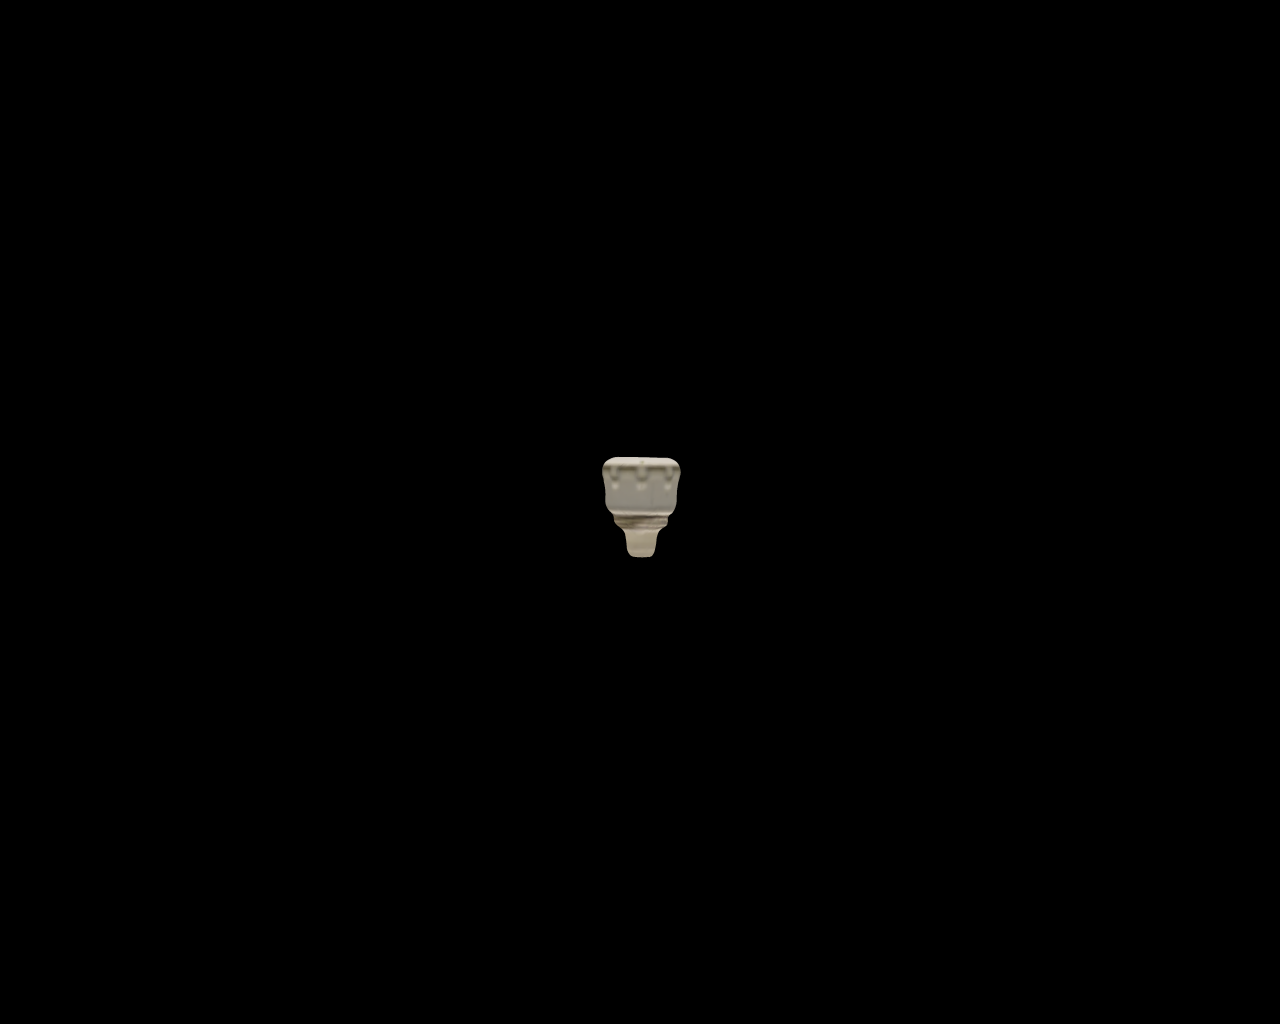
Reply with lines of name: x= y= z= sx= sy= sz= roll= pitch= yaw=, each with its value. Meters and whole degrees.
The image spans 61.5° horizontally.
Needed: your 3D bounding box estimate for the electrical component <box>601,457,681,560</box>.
electrical component: x=0.001 y=-0.003 z=0.650 sx=0.048 sy=0.062 sz=0.048 roll=0 pitch=2 yaw=0
